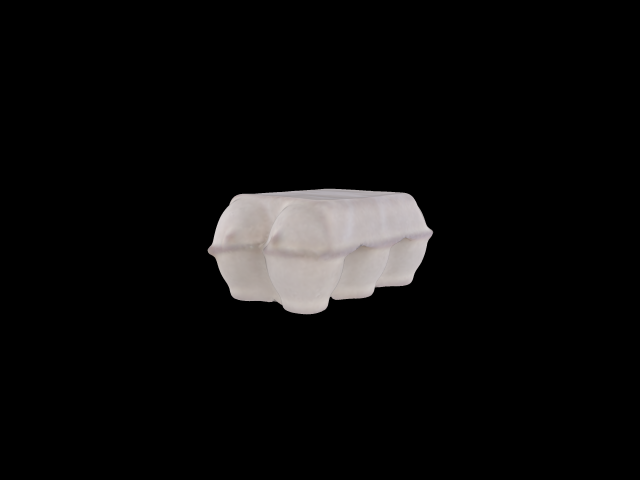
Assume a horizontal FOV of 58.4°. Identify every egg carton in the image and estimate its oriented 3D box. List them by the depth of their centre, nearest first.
[{"bbox_3d":[0.004,0.001,0.400,0.107,0.069,0.151,7,11,39],"label":"egg carton"}]
